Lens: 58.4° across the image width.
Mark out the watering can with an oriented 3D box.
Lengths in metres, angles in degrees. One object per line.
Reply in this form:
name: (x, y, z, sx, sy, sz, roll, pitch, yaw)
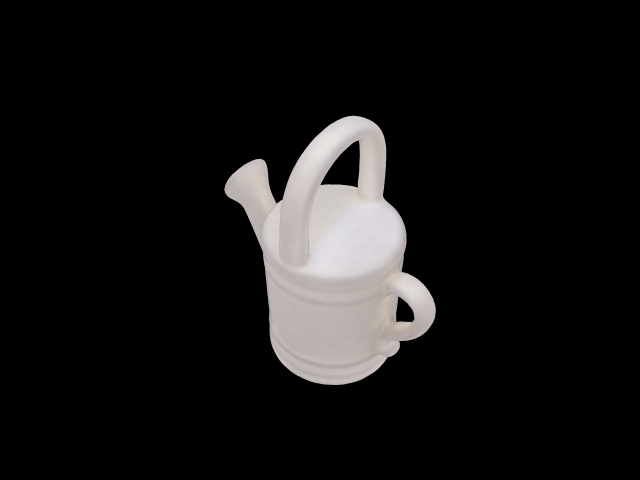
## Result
watering can: (0.002, 0.003, 0.399, 0.172, 0.194, 0.101, 14, 45, 15)
